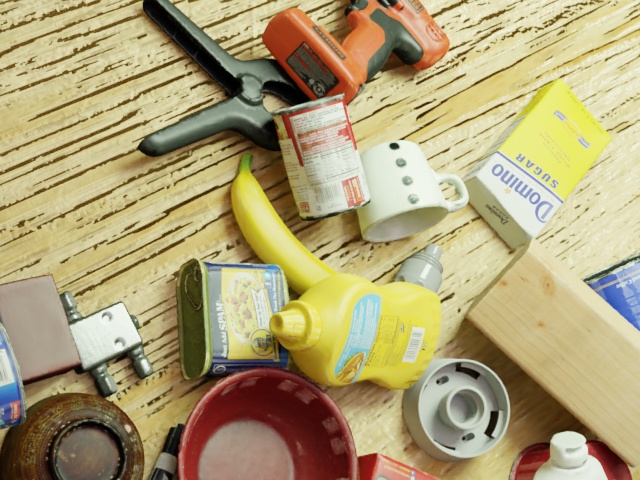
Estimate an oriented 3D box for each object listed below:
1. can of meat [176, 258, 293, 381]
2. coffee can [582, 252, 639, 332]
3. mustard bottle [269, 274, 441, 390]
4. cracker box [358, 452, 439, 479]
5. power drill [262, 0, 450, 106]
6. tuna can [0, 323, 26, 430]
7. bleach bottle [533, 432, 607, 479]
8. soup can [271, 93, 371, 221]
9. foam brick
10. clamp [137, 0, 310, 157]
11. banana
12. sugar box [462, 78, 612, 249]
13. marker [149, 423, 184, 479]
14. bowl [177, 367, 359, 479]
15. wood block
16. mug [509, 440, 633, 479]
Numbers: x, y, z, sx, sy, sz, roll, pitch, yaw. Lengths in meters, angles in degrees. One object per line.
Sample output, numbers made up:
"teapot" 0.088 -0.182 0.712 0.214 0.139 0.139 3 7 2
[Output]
"can of meat" -0.073 0.069 0.917 0.083 0.058 0.102 3 73 -29
"coffee can" 0.329 0.091 1.092 0.102 0.103 0.140 -23 85 -31
"mustard bottle" 0.027 0.079 0.918 0.191 0.058 0.096 11 100 -49
"cracker box" 0.073 0.312 0.907 0.164 0.072 0.213 27 65 -17
"power drill" 0.027 -0.220 1.045 0.184 0.057 0.187 48 49 -1
"tuna can" -0.250 0.102 0.797 0.033 0.086 0.086 -15 82 -29
"bleach bottle" 0.211 0.287 0.924 0.102 0.068 0.251 -19 113 -36
"soup can" 0.002 -0.075 0.962 0.068 0.069 0.102 -20 100 -31
"foam brick" -0.229 0.072 0.837 0.051 0.053 0.078 -16 84 -31
"clamp" -0.076 -0.125 0.986 0.209 0.036 0.164 18 60 -24
"banana" -0.020 0.009 0.974 0.198 0.037 0.069 50 59 -5
"sugar box" 0.229 -0.082 1.129 0.093 0.048 0.176 46 58 -8
"marker" -0.134 0.205 0.863 0.020 0.020 0.121 30 62 -16
"bowl" -0.051 0.190 0.890 0.161 0.055 0.162 9 70 -25
"wood block" 0.247 0.103 1.009 0.206 0.090 0.090 42 16 6
"mug" 0.233 0.242 1.006 0.117 0.082 0.093 -42 95 -31
